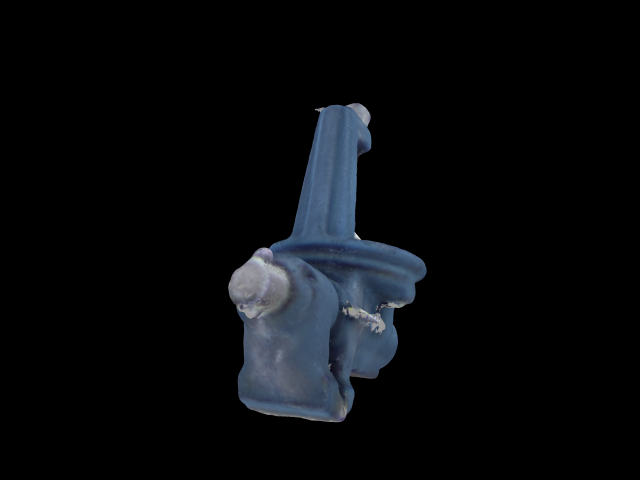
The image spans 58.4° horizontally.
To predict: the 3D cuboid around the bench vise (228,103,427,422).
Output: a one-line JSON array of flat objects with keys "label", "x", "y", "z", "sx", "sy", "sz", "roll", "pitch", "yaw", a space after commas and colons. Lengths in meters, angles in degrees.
[{"label": "bench vise", "x": 0.016, "y": 0.001, "z": 0.399, "sx": 0.121, "sy": 0.220, "sz": 0.207, "roll": 0, "pitch": 0, "yaw": 6}]
